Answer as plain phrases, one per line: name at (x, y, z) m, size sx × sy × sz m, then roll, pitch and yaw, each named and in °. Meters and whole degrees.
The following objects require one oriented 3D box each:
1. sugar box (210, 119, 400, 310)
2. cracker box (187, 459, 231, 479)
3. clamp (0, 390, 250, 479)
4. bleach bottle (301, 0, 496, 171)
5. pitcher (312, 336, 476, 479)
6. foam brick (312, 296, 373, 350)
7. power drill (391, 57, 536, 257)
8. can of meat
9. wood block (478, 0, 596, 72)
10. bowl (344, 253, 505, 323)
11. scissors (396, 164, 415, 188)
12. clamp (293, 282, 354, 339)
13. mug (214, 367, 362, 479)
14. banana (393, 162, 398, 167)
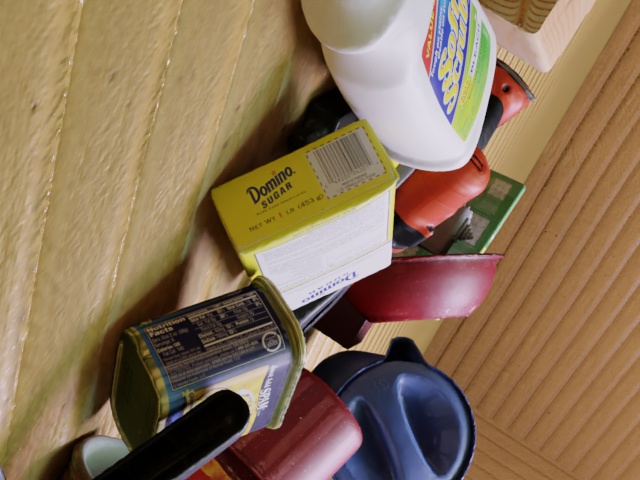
sugar box at (-0.005, -0.005, 0.626) m, size 0.093 × 0.048 × 0.176 m, roll -25°, pitch 167°, yaw -5°
cracker box at (-0.088, 0.216, 0.890) m, size 0.213 × 0.072 × 0.164 m, roll -54°, pitch 175°, yaw -15°
clamp at (-0.142, 0.145, 0.495) m, size 0.210 × 0.036 × 0.164 m, roll -48°, pitch 151°, yaw 17°
bleach bottle at (0.039, -0.101, 0.541) m, size 0.250 × 0.068 × 0.102 m, roll 12°, pitch 92°, yaw -74°
pitcher at (0.049, 0.178, 1.011) m, size 0.149 × 0.145 × 0.243 m, roll -42°, pitch -175°, yaw -7°
foam brick at (0.026, 0.072, 1.059) m, size 0.051 × 0.053 × 0.078 m, roll -57°, pitch 169°, yaw 6°
power drill at (0.092, -0.060, 0.885) m, size 0.185 × 0.057 × 0.187 m, roll -35°, pitch -164°, yaw 47°
can of meat at (-0.063, 0.075, 0.578) m, size 0.083 × 0.057 × 0.102 m, roll -18°, pitch 149°, yaw -27°
wood block at (0.136, -0.182, 0.715) m, size 0.091 × 0.090 × 0.206 m, roll -58°, pitch 170°, yaw 9°
bowl at (0.088, 0.045, 0.969) m, size 0.162 × 0.162 × 0.055 m, roll 21°, pitch 65°, yaw -79°
scissors at (-0.005, 0.001, 0.795) m, size 0.201 × 0.016 × 0.096 m, roll -42°, pitch -170°, yaw -2°
clamp at (-0.033, 0.070, 0.775) m, size 0.171 × 0.039 × 0.120 m, roll -42°, pitch 179°, yaw 6°
mug at (-0.031, 0.141, 0.770) m, size 0.081 × 0.093 × 0.117 m, roll -42°, pitch -154°, yaw -21°
banana at (0.038, -0.074, 0.747) m, size 0.197 × 0.037 × 0.069 m, roll -54°, pitch 150°, yaw -23°
